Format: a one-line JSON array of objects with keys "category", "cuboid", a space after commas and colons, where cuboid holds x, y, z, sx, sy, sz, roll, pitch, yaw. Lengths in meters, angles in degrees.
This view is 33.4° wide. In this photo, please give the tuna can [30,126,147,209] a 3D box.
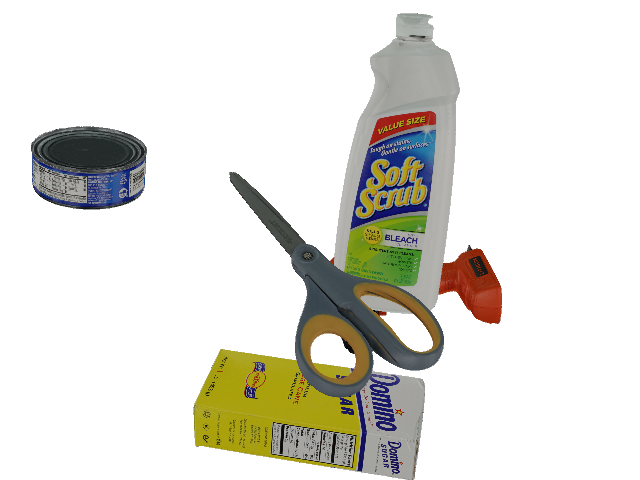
[{"category": "tuna can", "cuboid": [-0.175, -0.055, 0.808, 0.086, 0.034, 0.086, 5, 26, -3]}]

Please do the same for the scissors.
[{"category": "scissors", "cuboid": [-0.016, 0.027, 0.664, 0.202, 0.016, 0.096, 33, 55, 27]}]

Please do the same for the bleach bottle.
[{"category": "bleach bottle", "cuboid": [0.063, -0.066, 0.913, 0.103, 0.251, 0.068, 7, 18, 13]}]

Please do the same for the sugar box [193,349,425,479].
[{"category": "sugar box", "cuboid": [-0.006, 0.137, 0.858, 0.176, 0.048, 0.093, 5, 25, 7]}]

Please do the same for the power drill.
[{"category": "power drill", "cuboid": [0.103, 0.064, 1.191, 0.187, 0.057, 0.184, -3, 28, -4]}]
